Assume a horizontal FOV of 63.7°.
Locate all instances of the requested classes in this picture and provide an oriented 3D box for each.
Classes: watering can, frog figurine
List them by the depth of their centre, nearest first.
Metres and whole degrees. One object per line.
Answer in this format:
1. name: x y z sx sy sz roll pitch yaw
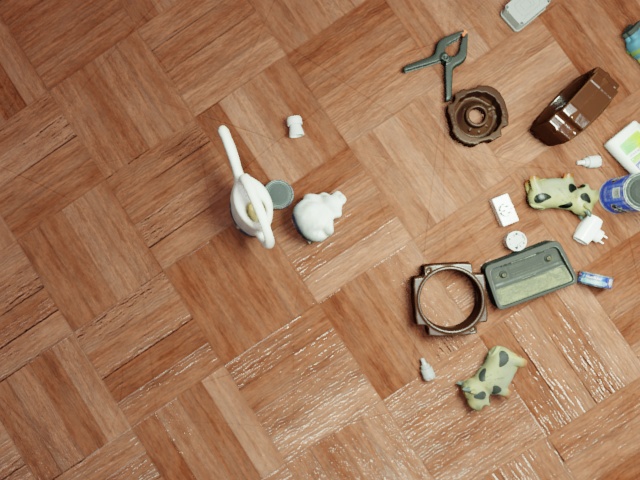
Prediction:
1. watering can: -0.206 -0.133 1.430 0.104 0.222 0.349 -22 85 -16
2. frog figurine: 0.004 -0.074 1.462 0.158 0.121 0.139 -30 68 14
